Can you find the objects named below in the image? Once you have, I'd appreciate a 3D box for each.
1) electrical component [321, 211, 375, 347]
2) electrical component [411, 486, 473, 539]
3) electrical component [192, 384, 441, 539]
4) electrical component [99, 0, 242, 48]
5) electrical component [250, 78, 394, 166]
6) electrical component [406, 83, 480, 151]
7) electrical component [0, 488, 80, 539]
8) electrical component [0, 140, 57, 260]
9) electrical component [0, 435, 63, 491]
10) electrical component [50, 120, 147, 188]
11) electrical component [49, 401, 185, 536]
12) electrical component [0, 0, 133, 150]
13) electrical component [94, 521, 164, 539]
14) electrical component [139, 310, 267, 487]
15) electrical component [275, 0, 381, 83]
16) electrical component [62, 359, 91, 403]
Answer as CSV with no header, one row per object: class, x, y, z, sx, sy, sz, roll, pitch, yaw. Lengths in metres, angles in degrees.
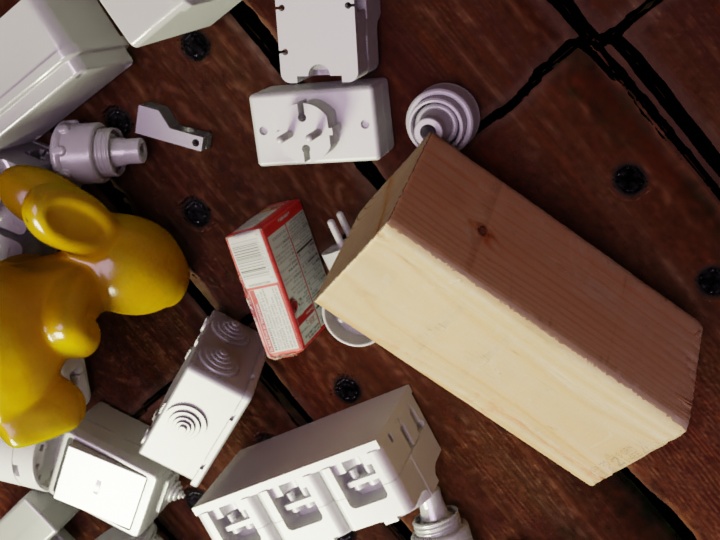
electrical component,0.000,0.000,0.699,0.043,0.077,0.079,-21,101,23
electrical component,0.057,0.185,0.764,0.048,0.048,0.062,-14,96,21
electrical component,-0.026,0.149,0.751,0.150,0.089,0.061,-24,100,23
electrical component,-0.125,-0.200,0.653,0.056,0.108,0.108,-31,97,26
electrical component,-0.029,-0.090,0.678,0.083,0.075,0.047,-1,108,18
electrical component,0.049,-0.090,0.662,0.043,0.062,0.043,5,110,15
electrical component,-0.255,0.220,0.869,0.075,0.047,0.083,47,115,-2
electrical component,-0.314,-0.061,0.784,0.186,0.060,0.105,22,113,9
electrical component,-0.258,0.142,0.841,0.047,0.055,0.055,4,109,20
electrical component,-0.180,-0.081,0.746,0.062,0.048,0.048,-2,108,11
electrical component,-0.179,0.155,0.816,0.096,0.061,0.061,25,113,8
electrical component,-0.219,-0.132,0.721,0.113,0.078,0.057,-31,94,24
electrical component,-0.184,0.233,0.835,0.080,0.080,0.051,-27,104,23
electrical component,-0.108,0.086,0.751,0.048,0.099,0.099,29,115,-8
electrical component,-0.019,-0.164,0.661,0.050,0.055,0.089,2,109,16
electrical component,-0.258,0.087,0.821,0.095,0.053,0.059,-1,108,17
